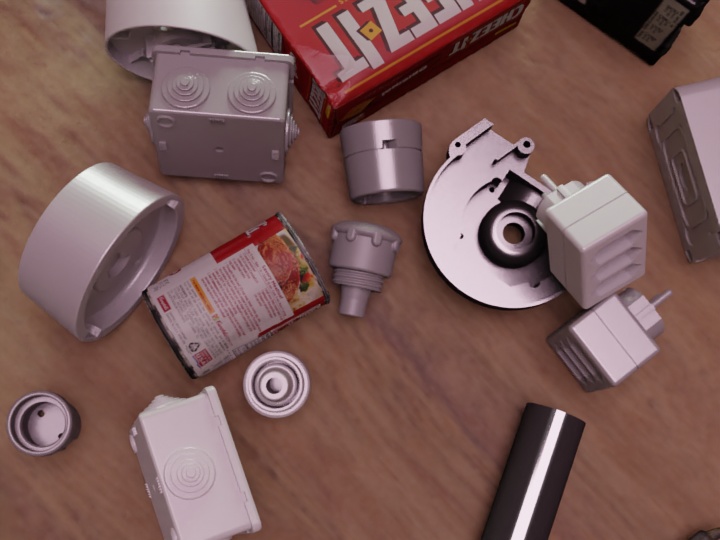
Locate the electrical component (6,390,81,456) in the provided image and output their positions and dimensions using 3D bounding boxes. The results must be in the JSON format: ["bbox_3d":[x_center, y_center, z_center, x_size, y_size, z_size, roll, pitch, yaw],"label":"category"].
[{"bbox_3d":[-0.197,0.097,0.678,0.040,0.046,0.040,1,80,-3],"label":"electrical component"}]

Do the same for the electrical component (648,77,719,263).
[{"bbox_3d":[0.243,-0.068,0.719,0.057,0.078,0.113,-13,81,-3],"label":"electrical component"}]

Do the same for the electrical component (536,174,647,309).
[{"bbox_3d":[0.135,-0.029,0.666,0.047,0.065,0.076,-30,55,-8],"label":"electrical component"}]

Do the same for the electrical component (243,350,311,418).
[{"bbox_3d":[-0.053,0.073,0.683,0.043,0.062,0.043,0,85,-2],"label":"electrical component"}]

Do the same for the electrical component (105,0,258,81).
[{"bbox_3d":[-0.117,-0.155,0.704,0.099,0.099,0.064,-7,74,-5],"label":"electrical component"}]

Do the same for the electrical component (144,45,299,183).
[{"bbox_3d":[-0.089,-0.097,0.694,0.100,0.099,0.048,4,67,-3],"label":"electrical component"}]

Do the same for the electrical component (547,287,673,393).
[{"bbox_3d":[0.172,0.037,0.702,0.077,0.065,0.047,-36,84,-9],"label":"electrical component"}]

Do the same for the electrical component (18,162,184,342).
[{"bbox_3d":[-0.167,-0.016,0.672,0.060,0.108,0.108,32,79,9],"label":"electrical component"}]

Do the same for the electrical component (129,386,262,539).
[{"bbox_3d":[-0.103,0.125,0.654,0.048,0.100,0.099,-17,81,-19],"label":"electrical component"}]

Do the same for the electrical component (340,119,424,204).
[{"bbox_3d":[0.016,-0.071,0.718,0.055,0.055,0.047,-5,84,-4],"label":"electrical component"}]

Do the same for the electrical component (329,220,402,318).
[{"bbox_3d":[0.000,0.000,0.710,0.048,0.048,0.062,11,86,-1],"label":"electrical component"}]
